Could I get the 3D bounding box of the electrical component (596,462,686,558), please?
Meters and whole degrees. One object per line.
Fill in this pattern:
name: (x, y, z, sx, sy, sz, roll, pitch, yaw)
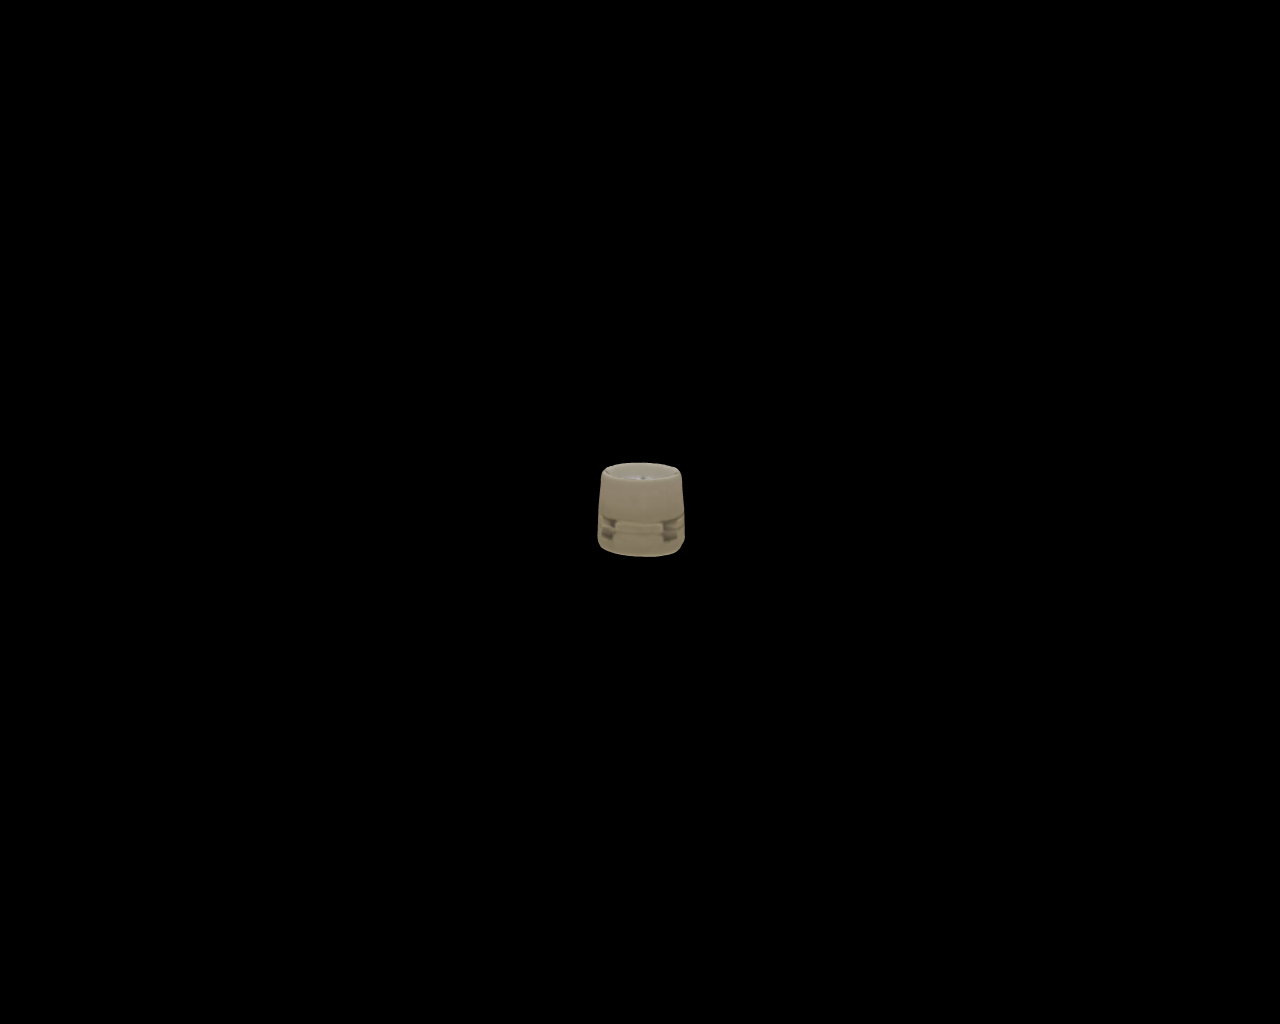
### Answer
electrical component: (0.001, -0.003, 0.650, 0.055, 0.047, 0.055, 0, 15, 0)
